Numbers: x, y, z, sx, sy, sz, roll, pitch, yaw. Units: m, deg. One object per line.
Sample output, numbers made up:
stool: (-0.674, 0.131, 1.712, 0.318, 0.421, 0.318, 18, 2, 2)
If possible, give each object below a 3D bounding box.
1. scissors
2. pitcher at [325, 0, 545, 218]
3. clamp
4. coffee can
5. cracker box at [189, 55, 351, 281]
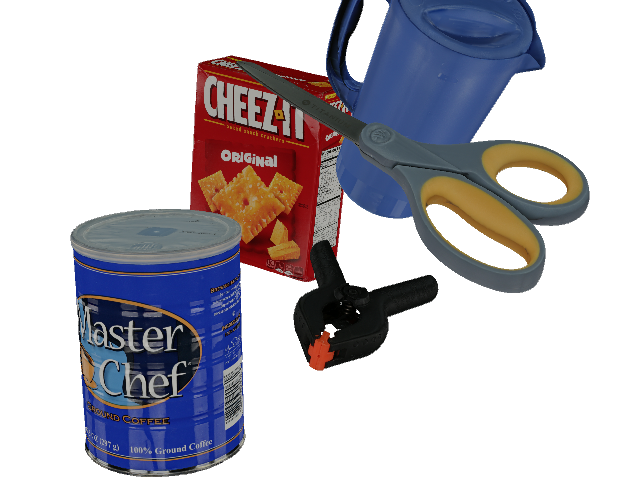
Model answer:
scissors: (0.050, -0.051, 0.530, 0.096, 0.016, 0.202, -26, 53, -22)
pitcher: (0.088, -0.139, 1.015, 0.144, 0.149, 0.243, -11, -33, -28)
clamp: (0.018, 0.051, 0.911, 0.120, 0.039, 0.171, 18, 27, 23)
coffee can: (-0.099, 0.060, 0.664, 0.103, 0.140, 0.103, 0, 16, 0)
cracker box: (-0.059, -0.078, 1.160, 0.164, 0.214, 0.072, 17, 25, 28)
